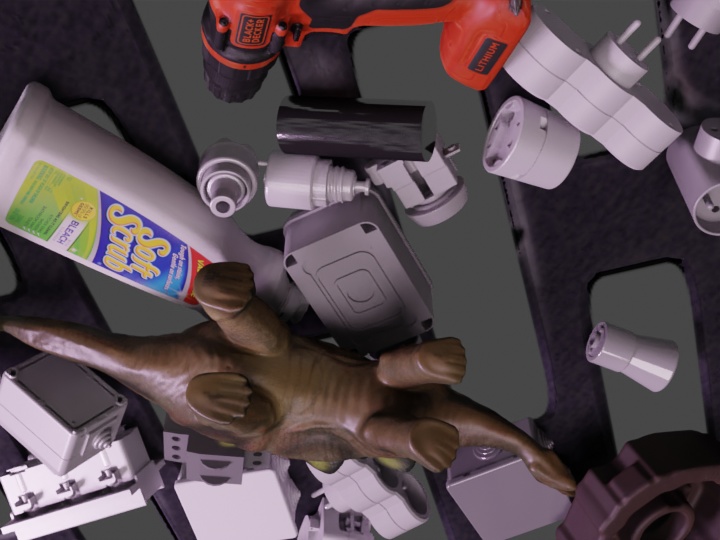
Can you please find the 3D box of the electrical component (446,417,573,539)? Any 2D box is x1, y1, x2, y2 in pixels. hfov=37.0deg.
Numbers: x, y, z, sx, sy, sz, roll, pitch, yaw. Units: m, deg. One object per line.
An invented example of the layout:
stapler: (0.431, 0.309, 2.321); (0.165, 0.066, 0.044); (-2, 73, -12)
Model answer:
electrical component: (0.131, 0.183, 0.940); (0.100, 0.048, 0.099); (-24, 123, 16)

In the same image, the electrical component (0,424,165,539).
electrical component: (-0.239, 0.180, 0.919); (0.121, 0.079, 0.063); (-18, 95, 12)

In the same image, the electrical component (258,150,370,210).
electrical component: (-0.032, -0.062, 0.758); (0.078, 0.040, 0.040); (6, 126, 6)

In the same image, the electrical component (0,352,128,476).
electrical component: (-0.235, 0.117, 0.854); (0.096, 0.062, 0.061); (37, 124, 16)

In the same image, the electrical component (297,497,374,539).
electrical component: (-0.027, 0.258, 0.991); (0.056, 0.050, 0.089); (13, 125, -10)

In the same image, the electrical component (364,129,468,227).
electrical component: (0.045, -0.065, 0.760); (0.066, 0.048, 0.055); (-25, 115, 17)

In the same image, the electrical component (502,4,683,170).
electrical component: (0.164, -0.131, 0.708); (0.138, 0.052, 0.073); (32, 120, -22)

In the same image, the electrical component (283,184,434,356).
electrical component: (0.000, 0.000, 0.799); (0.078, 0.057, 0.113); (-23, 123, 15)

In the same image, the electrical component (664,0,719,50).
electrical component: (0.221, -0.174, 0.677); (0.138, 0.052, 0.073); (20, 124, -15)

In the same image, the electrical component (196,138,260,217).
electrical component: (-0.093, -0.061, 0.750); (0.043, 0.062, 0.043); (0, 126, -1)

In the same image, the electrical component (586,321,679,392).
electrical component: (0.215, 0.067, 0.862); (0.065, 0.044, 0.044); (20, 124, -9)

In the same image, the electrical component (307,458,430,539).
electrical component: (-0.007, 0.187, 0.938); (0.074, 0.052, 0.138); (-31, 121, 21)

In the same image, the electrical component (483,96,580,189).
electrical component: (0.118, -0.086, 0.740); (0.047, 0.055, 0.055); (18, 124, -18)

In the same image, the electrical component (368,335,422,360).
electrical component: (0.039, 0.086, 0.871); (0.043, 0.043, 0.081); (-16, 125, 11)

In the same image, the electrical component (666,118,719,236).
electrical component: (0.245, -0.077, 0.733); (0.044, 0.077, 0.079); (6, 126, -5)

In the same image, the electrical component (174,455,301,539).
electrical component: (-0.106, 0.194, 0.944); (0.100, 0.048, 0.099); (-10, 126, 6)

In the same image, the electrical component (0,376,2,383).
electrical component: (-0.330, 0.053, 0.768); (0.105, 0.060, 0.186); (-34, 159, -26)
